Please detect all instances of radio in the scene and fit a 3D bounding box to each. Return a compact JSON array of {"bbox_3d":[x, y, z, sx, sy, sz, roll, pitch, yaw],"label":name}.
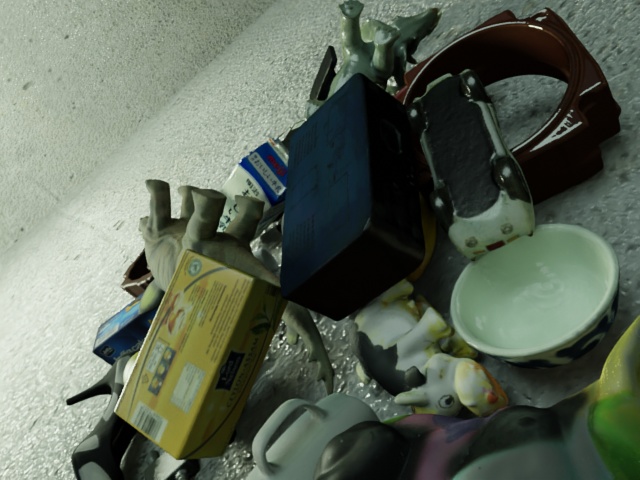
[{"bbox_3d":[0.028,-0.050,0.535,0.131,0.073,0.230,-38,39,38],"label":"radio"}]

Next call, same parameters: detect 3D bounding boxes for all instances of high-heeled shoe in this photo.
[{"bbox_3d":[-0.223,0.234,0.655,0.145,0.086,0.249,-18,41,-23],"label":"high-heeled shoe"}]

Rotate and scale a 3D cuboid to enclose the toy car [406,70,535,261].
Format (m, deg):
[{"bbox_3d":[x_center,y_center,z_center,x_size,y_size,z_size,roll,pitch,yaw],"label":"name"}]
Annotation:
[{"bbox_3d":[0.128,-0.075,0.472,0.073,0.056,0.202,-26,47,25],"label":"toy car"}]

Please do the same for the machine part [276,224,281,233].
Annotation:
[{"bbox_3d":[-0.013,-0.053,0.800,0.084,0.039,0.139,-2,44,38],"label":"machine part"}]

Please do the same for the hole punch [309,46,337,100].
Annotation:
[{"bbox_3d":[0.035,-0.301,1.054,0.115,0.092,0.142,-60,22,30],"label":"hole punch"}]

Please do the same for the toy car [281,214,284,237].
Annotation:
[{"bbox_3d":[-0.001,-0.002,0.649,0.109,0.102,0.162,-28,29,24],"label":"toy car"}]

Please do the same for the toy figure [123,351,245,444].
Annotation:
[{"bbox_3d":[-0.158,0.169,0.609,0.180,0.089,0.082,10,59,53],"label":"toy figure"}]

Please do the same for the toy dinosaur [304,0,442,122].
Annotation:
[{"bbox_3d":[0.060,-0.224,0.859,0.131,0.192,0.404,21,76,17],"label":"toy dinosaur"}]

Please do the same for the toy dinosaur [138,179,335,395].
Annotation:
[{"bbox_3d":[-0.132,0.036,0.666,0.472,0.105,0.198,17,100,49],"label":"toy dinosaur"}]

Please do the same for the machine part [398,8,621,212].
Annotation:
[{"bbox_3d":[0.182,-0.130,0.564,0.201,0.087,0.201,-28,51,22],"label":"machine part"}]

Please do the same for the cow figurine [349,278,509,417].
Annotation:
[{"bbox_3d":[0.077,0.101,0.445,0.098,0.068,0.167,-45,25,5],"label":"cow figurine"}]

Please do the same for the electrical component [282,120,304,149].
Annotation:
[{"bbox_3d":[-0.025,-0.157,0.936,0.115,0.058,0.134,-13,40,44],"label":"electrical component"}]

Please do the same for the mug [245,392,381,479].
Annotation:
[{"bbox_3d":[-0.003,0.167,0.422,0.081,0.109,0.107,-10,28,51],"label":"mug"}]

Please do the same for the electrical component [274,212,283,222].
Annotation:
[{"bbox_3d":[-0.087,-0.069,0.872,0.119,0.074,0.048,-8,42,40],"label":"electrical component"}]

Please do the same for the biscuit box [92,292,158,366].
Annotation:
[{"bbox_3d":[-0.255,0.116,0.831,0.203,0.062,0.059,-36,30,9],"label":"biscuit box"}]

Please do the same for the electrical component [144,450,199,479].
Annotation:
[{"bbox_3d":[-0.162,0.248,0.578,0.063,0.021,0.094,-43,30,-3],"label":"electrical component"}]

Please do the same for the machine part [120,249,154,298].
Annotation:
[{"bbox_3d":[-0.277,0.038,0.973,0.179,0.056,0.179,-31,29,19],"label":"machine part"}]

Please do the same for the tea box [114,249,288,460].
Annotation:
[{"bbox_3d":[-0.110,0.105,0.509,0.098,0.068,0.169,21,83,32],"label":"tea box"}]

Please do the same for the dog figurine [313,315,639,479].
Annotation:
[{"bbox_3d":[0.121,0.127,0.320,0.219,0.108,0.192,-42,31,-10],"label":"dog figurine"}]
